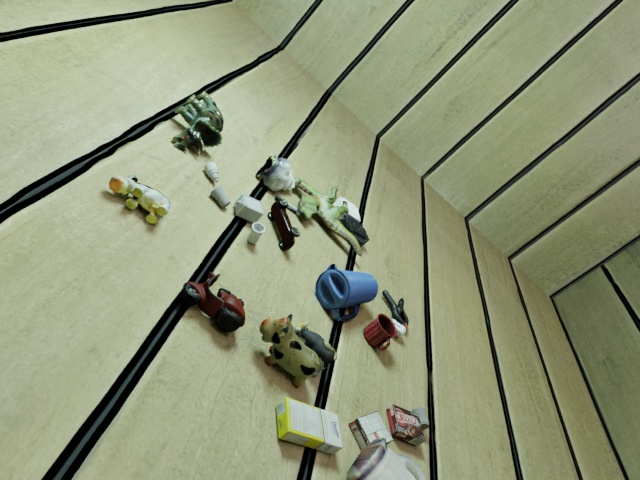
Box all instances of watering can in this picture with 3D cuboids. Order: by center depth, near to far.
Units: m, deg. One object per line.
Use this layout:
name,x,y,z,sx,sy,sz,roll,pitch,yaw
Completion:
watering can,0.149,0.623,1.223,0.226,0.102,0.352,49,34,9

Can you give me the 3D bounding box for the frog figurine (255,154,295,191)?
frog figurine,-0.149,-0.244,1.997,0.157,0.122,0.140,40,58,-31

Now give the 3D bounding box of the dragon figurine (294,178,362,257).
dragon figurine,0.006,-0.103,2.051,0.243,0.120,0.418,1,49,-42
